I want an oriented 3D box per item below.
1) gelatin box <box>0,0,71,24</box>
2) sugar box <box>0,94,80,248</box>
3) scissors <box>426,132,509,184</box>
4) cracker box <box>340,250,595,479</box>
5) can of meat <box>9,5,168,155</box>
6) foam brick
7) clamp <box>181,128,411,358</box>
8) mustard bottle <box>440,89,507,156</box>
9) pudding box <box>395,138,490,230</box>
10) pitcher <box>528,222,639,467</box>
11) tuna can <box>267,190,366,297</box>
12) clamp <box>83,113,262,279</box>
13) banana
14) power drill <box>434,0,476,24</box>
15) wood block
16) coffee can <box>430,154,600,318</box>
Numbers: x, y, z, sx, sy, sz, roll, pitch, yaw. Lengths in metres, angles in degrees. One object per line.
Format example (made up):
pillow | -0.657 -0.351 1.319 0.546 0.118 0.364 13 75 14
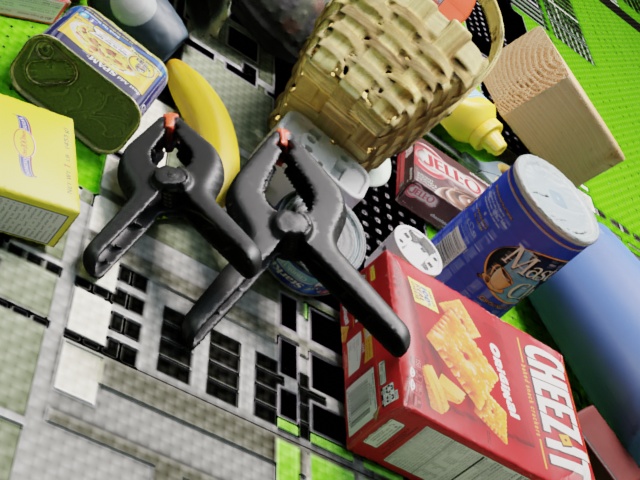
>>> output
gelatin box | -0.253 -0.215 0.856 0.089 0.030 0.073 1 53 -49
sugar box | -0.242 -0.063 0.678 0.176 0.048 0.093 20 40 -37
scissors | 0.178 -0.095 1.239 0.201 0.016 0.096 41 30 -7
cracker box | 0.118 0.125 0.859 0.213 0.072 0.164 30 35 -25
can of meat | -0.174 -0.127 0.823 0.102 0.058 0.084 38 30 -12
foam brick | 0.233 0.193 0.933 0.051 0.053 0.078 -13 65 -54
clamp | -0.013 0.003 0.806 0.164 0.036 0.210 10 50 -9
mustard bottle | 0.147 -0.170 1.229 0.192 0.058 0.096 50 25 21
pudding box | 0.131 -0.048 1.106 0.113 0.039 0.090 34 33 -18
pitcher | 0.296 0.101 1.039 0.144 0.149 0.243 14 32 -35
tuna can | -0.006 0.001 0.870 0.086 0.034 0.086 15 56 -24
clamp | -0.117 -0.030 0.773 0.120 0.039 0.171 -1 40 -20
banana | -0.098 -0.080 0.876 0.069 0.037 0.198 28 35 -27
power drill | 0.113 -0.294 1.284 0.184 0.057 0.188 37 -1 -22
wood block | 0.284 -0.154 1.303 0.205 0.091 0.090 37 27 -49
coffee can | 0.173 0.003 0.998 0.102 0.140 0.103 30 34 -23
